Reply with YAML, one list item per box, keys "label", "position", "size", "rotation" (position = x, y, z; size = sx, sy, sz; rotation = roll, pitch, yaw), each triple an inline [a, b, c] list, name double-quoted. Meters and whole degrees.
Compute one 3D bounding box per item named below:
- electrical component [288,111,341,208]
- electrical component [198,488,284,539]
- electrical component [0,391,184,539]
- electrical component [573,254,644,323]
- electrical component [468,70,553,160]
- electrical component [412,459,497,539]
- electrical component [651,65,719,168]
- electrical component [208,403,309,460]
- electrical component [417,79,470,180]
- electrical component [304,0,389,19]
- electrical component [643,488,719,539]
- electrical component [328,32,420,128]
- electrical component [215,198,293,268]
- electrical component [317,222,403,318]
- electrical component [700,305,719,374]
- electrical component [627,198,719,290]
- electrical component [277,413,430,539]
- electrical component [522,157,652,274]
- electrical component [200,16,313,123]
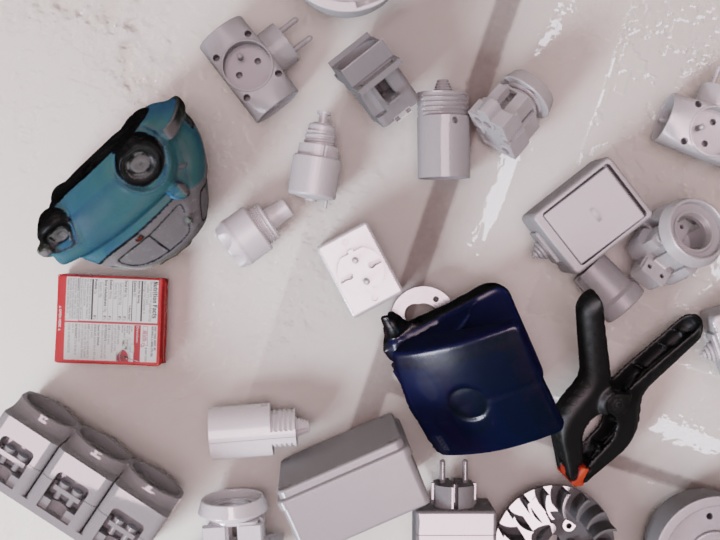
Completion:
- label: "electrical component"
  position: [-0.035, -0.091, 0.885]
  size: [0.040, 0.040, 0.078]
  rotation: [9, 91, -2]
- label: "electrical component"
  position: [-0.103, 0.214, 0.883]
  size: [0.078, 0.058, 0.057]
  rotation: [-3, 95, -2]
- label: "electrical component"
  position: [-0.222, 0.165, 0.862]
  size: [0.150, 0.089, 0.061]
  rotation: [34, 90, -2]
- label: "electrical component"
  position: [0.206, 0.014, 0.895]
  size: [0.040, 0.040, 0.046]
  rotation: [-43, 87, 0]
- label: "electrical component"
  position: [0.125, -0.130, 0.880]
  size: [0.048, 0.066, 0.055]
  rotation: [33, 77, 36]
- label: "electrical component"
  position: [0.078, 0.195, 0.892]
  size: [0.066, 0.047, 0.076]
  rotation: [0, 91, -1]
- label: "electrical component"
  position: [0.293, -0.130, 0.890]
  size: [0.077, 0.044, 0.079]
  rotation: [21, 91, -2]
- label: "electrical component"
  position: [-0.082, 0.132, 0.888]
  size: [0.081, 0.043, 0.043]
  rotation: [-4, 92, -1]
- label: "electrical component"
  position: [0.069, -0.116, 0.885]
  size: [0.043, 0.043, 0.081]
  rotation: [-1, 91, -2]
- label: "electrical component"
  position: [-0.011, -0.256, 0.871]
  size: [0.108, 0.060, 0.108]
  rotation: [0, 92, -2]
- label: "electrical component"
  position: [0.288, 0.234, 0.892]
  size: [0.108, 0.060, 0.108]
  rotation: [0, 92, -2]
- label: "electrical component"
  position: [0.013, -0.152, 0.871]
  size: [0.042, 0.081, 0.063]
  rotation: [-37, 115, 0]
- label: "electrical component"
  position: [-0.085, -0.034, 0.884]
  size: [0.062, 0.043, 0.043]
  rotation: [-36, 92, -2]
- label: "electrical component"
  position: [0.000, 0.000, 0.870]
  size: [0.047, 0.077, 0.065]
  rotation: [-28, 92, -1]
- label: "electrical component"
  position: [0.327, 0.055, 0.891]
  size: [0.096, 0.061, 0.061]
  rotation: [-19, 92, 6]
- label: "electrical component"
  position: [0.260, -0.025, 0.874]
  size: [0.058, 0.057, 0.078]
  rotation: [38, 69, -3]
- label: "electrical component"
  position: [-0.007, 0.169, 0.859]
  size: [0.109, 0.108, 0.056]
  rotation: [-23, 95, -1]
- label: "electrical component"
  position: [0.181, -0.040, 0.881]
  size: [0.096, 0.061, 0.061]
  rotation: [-38, 92, 0]
- label: "electrical component"
  position: [-0.076, -0.174, 0.879]
  size: [0.079, 0.044, 0.077]
  rotation: [-38, 92, -1]
